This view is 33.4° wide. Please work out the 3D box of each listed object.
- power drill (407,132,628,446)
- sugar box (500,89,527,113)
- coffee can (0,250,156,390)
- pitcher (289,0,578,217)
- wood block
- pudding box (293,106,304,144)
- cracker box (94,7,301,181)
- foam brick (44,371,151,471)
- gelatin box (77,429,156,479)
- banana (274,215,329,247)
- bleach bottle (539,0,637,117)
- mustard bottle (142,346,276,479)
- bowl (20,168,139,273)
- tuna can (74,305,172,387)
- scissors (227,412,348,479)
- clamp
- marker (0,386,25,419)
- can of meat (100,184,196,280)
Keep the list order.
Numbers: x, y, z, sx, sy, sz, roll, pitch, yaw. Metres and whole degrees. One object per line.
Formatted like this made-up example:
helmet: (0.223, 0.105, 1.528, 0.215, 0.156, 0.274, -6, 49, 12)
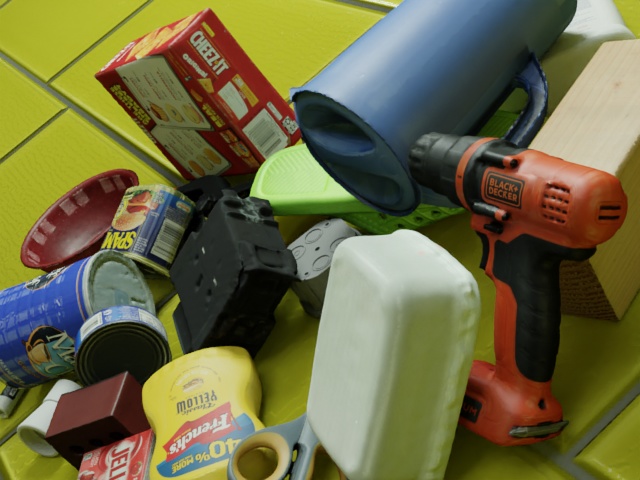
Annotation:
power drill: (0.111, 0.027, 0.706, 0.057, 0.188, 0.185, -3, 16, -31)
sugar box: (0.155, -0.177, 1.059, 0.093, 0.048, 0.176, -23, 37, 20)
coffee can: (-0.246, 0.079, 1.040, 0.140, 0.102, 0.102, -20, 35, 24)
pitcher: (0.108, -0.139, 0.870, 0.242, 0.149, 0.145, -46, 15, -17)
wood block: (0.214, -0.050, 0.789, 0.090, 0.090, 0.206, 7, 51, 48)
pudding box: (0.022, -0.133, 1.129, 0.090, 0.039, 0.113, -29, 32, 10)
cracker box: (-0.131, -0.149, 1.141, 0.072, 0.164, 0.214, -48, 23, -21)
foam brick: (-0.188, 0.159, 0.928, 0.078, 0.053, 0.051, -22, 34, 23)
gelatin box: (-0.165, 0.203, 0.867, 0.073, 0.030, 0.089, -23, 34, 20)
banana: (-0.024, 0.000, 1.004, 0.070, 0.037, 0.197, 14, 56, 30)
bleach bottle: (0.238, -0.213, 1.013, 0.103, 0.068, 0.250, -22, 32, 21)
mustard bottle: (-0.083, 0.163, 0.816, 0.096, 0.058, 0.192, -19, 33, -1)
bowl: (-0.259, -0.008, 1.213, 0.162, 0.055, 0.162, -24, 33, 17)
tuna can: (-0.178, 0.102, 0.962, 0.086, 0.086, 0.034, -33, 30, 4)
scissors: (-0.018, 0.129, 0.800, 0.096, 0.016, 0.201, 8, 38, -6)
clamp: (-0.116, -0.020, 1.112, 0.172, 0.039, 0.120, 6, 55, 55)
marker: (-0.300, 0.131, 1.102, 0.020, 0.020, 0.121, -10, 39, 34)
can of meat: (-0.179, -0.009, 1.106, 0.102, 0.057, 0.084, 0, 64, 55)
